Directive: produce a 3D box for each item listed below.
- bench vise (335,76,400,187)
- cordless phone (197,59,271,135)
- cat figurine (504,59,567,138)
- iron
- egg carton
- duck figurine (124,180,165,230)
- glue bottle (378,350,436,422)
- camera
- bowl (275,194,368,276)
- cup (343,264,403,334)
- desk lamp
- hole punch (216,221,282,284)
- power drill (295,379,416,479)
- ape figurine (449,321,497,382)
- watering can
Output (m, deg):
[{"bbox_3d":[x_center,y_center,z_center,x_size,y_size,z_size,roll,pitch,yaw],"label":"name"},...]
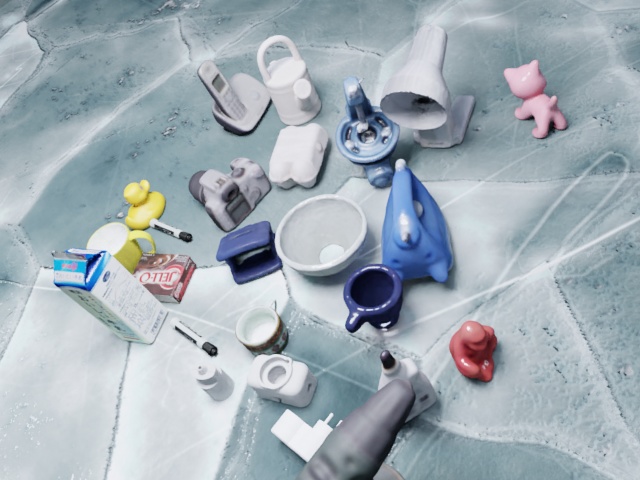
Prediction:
[{"bbox_3d":[0.067,-0.230,1.076,0.121,0.220,0.206,-32,49,-4],"label":"bench vise"},{"bbox_3d":[-0.198,-0.346,1.295,0.093,0.185,0.148,7,56,26],"label":"cordless phone"},{"bbox_3d":[0.392,-0.269,1.046,0.067,0.118,0.127,-27,48,0],"label":"cat figurine"},{"bbox_3d":[0.146,-0.051,0.955,0.118,0.142,0.258,-11,50,14],"label":"iron"},{"bbox_3d":[-0.041,-0.173,1.174,0.107,0.070,0.150,-2,53,20],"label":"egg carton"},{"bbox_3d":[-0.388,-0.081,1.227,0.077,0.086,0.105,11,58,29],"label":"duck figurine"},{"bbox_3d":[0.105,0.189,0.760,0.078,0.173,0.037,-30,49,-3],"label":"glue bottle"},{"bbox_3d":[-0.198,-0.112,1.167,0.136,0.101,0.143,27,67,36],"label":"camera"},{"bbox_3d":[0.009,0.004,1.011,0.167,0.075,0.167,-11,50,14],"label":"bowl"},{"bbox_3d":[0.084,0.108,0.885,0.091,0.095,0.118,20,63,33],"label":"cup"},{"bbox_3d":[0.201,-0.268,1.057,0.117,0.214,0.203,8,57,27],"label":"desk lamp"},{"bbox_3d":[-0.136,0.010,1.052,0.108,0.091,0.101,-21,49,5],"label":"hole punch"},{"bbox_3d":[0.045,0.287,0.683,0.230,0.209,0.075,-43,50,-14],"label":"power drill"},{"bbox_3d":[0.216,0.146,0.804,0.078,0.092,0.076,-40,50,-11],"label":"ape figurine"},{"bbox_3d":[-0.067,-0.351,1.241,0.172,0.194,0.101,25,66,35],"label":"watering can"}]
